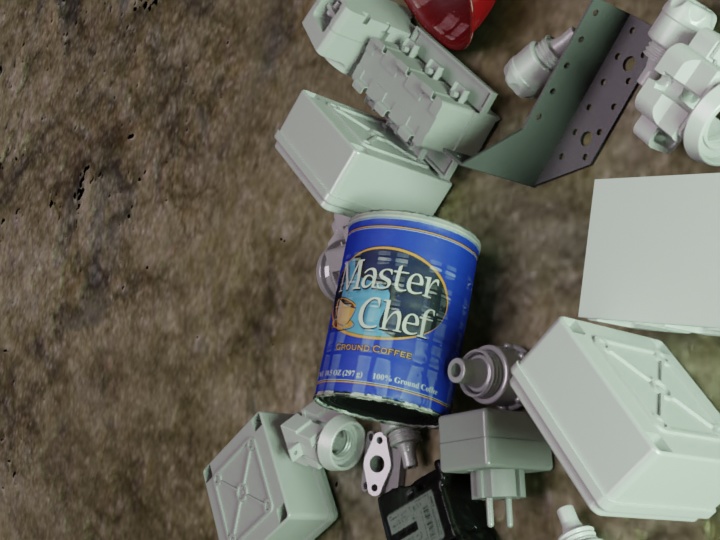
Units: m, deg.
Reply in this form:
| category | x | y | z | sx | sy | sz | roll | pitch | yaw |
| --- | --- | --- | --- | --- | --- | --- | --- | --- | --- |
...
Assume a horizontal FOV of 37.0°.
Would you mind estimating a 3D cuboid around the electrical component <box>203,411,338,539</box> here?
| category | x | y | z | sx | sy | sz | roll | pitch | yaw |
| --- | --- | --- | --- | --- | --- | --- | --- | --- | --- |
| electrical component | -0.082 | 0.198 | 0.955 | 0.108 | 0.056 | 0.108 | -48 | 47 | 34 |

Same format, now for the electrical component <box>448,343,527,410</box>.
| category | x | y | z | sx | sy | sz | roll | pitch | yaw |
| --- | --- | --- | --- | --- | --- | --- | --- | --- | --- |
| electrical component | 0.090 | 0.074 | 0.763 | 0.048 | 0.062 | 0.048 | -16 | 69 | 49 |

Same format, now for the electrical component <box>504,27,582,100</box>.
| category | x | y | z | sx | sy | sz | roll | pitch | yaw |
| --- | --- | --- | --- | --- | --- | --- | --- | --- | --- |
| electrical component | 0.136 | -0.154 | 0.786 | 0.061 | 0.035 | 0.035 | -39 | 52 | 36 |

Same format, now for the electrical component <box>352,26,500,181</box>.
| category | x | y | z | sx | sy | sz | roll | pitch | yaw |
| --- | --- | --- | --- | --- | --- | --- | --- | --- | --- |
| electrical component | 0.049 | -0.139 | 0.867 | 0.078 | 0.063 | 0.121 | -61 | 42 | 23 |

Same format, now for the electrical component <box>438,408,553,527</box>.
| category | x | y | z | sx | sy | sz | roll | pitch | yaw |
| --- | --- | --- | --- | --- | --- | --- | --- | --- | --- |
| electrical component | 0.094 | 0.138 | 0.740 | 0.047 | 0.066 | 0.076 | -20 | 66 | 48 |

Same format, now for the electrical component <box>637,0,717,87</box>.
| category | x | y | z | sx | sy | sz | roll | pitch | yaw |
| --- | --- | --- | --- | --- | --- | --- | --- | --- | --- |
| electrical component | 0.202 | -0.146 | 0.700 | 0.061 | 0.035 | 0.035 | -60 | 41 | 26 |

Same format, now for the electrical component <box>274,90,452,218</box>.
| category | x | y | z | sx | sy | sz | roll | pitch | yaw |
| --- | --- | --- | --- | --- | --- | --- | --- | --- | --- |
| electrical component | 0.001 | -0.087 | 0.879 | 0.056 | 0.109 | 0.108 | -58 | 42 | 20 |

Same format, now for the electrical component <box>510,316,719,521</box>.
| category | x | y | z | sx | sy | sz | roll | pitch | yaw |
| --- | --- | --- | --- | --- | --- | --- | --- | --- | --- |
| electrical component | 0.160 | 0.088 | 0.635 | 0.056 | 0.109 | 0.108 | -54 | 44 | 25 |

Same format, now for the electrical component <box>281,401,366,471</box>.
| category | x | y | z | sx | sy | sz | roll | pitch | yaw |
| --- | --- | --- | --- | --- | --- | --- | --- | --- | --- |
| electrical component | -0.029 | 0.141 | 0.904 | 0.055 | 0.066 | 0.048 | 12 | 125 | 45 |

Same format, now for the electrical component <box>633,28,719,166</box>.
| category | x | y | z | sx | sy | sz | roll | pitch | yaw |
| --- | --- | --- | --- | --- | --- | --- | --- | --- | --- |
| electrical component | 0.212 | -0.100 | 0.658 | 0.078 | 0.058 | 0.057 | -59 | 39 | 23 |

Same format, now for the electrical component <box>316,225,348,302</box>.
| category | x | y | z | sx | sy | sz | roll | pitch | yaw |
| --- | --- | --- | --- | --- | --- | --- | --- | --- | --- |
| electrical component | 0.000 | 0.000 | 0.897 | 0.057 | 0.058 | 0.078 | -11 | 97 | 54 |

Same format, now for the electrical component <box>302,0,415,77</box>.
| category | x | y | z | sx | sy | sz | roll | pitch | yaw |
| --- | --- | --- | --- | --- | --- | --- | --- | --- | --- |
| electrical component | 0.002 | -0.201 | 0.921 | 0.055 | 0.089 | 0.050 | -51 | 45 | 31 |

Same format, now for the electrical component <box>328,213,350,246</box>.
| category | x | y | z | sx | sy | sz | roll | pitch | yaw |
| --- | --- | --- | --- | --- | --- | --- | --- | --- | --- |
| electrical component | -0.008 | -0.041 | 0.939 | 0.061 | 0.035 | 0.035 | -53 | 45 | 32 |

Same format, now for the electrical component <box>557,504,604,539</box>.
| category | x | y | z | sx | sy | sz | roll | pitch | yaw |
| --- | --- | --- | --- | --- | --- | --- | --- | --- | --- |
| electrical component | 0.143 | 0.181 | 0.693 | 0.035 | 0.035 | 0.061 | -47 | 45 | 34 |

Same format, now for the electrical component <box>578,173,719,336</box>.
| category | x | y | z | sx | sy | sz | roll | pitch | yaw |
| --- | --- | --- | --- | --- | --- | --- | --- | --- | --- |
| electrical component | 0.211 | -0.007 | 0.632 | 0.150 | 0.062 | 0.089 | 2 | 83 | 52 |

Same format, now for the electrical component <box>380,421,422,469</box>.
| category | x | y | z | sx | sy | sz | roll | pitch | yaw |
| --- | --- | --- | --- | --- | --- | --- | --- | --- | --- |
| electrical component | 0.034 | 0.125 | 0.845 | 0.035 | 0.035 | 0.061 | -35 | 58 | 42 |
